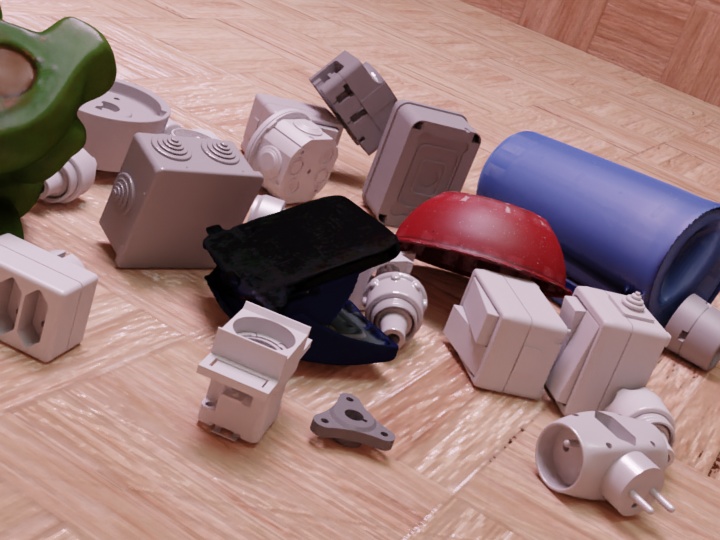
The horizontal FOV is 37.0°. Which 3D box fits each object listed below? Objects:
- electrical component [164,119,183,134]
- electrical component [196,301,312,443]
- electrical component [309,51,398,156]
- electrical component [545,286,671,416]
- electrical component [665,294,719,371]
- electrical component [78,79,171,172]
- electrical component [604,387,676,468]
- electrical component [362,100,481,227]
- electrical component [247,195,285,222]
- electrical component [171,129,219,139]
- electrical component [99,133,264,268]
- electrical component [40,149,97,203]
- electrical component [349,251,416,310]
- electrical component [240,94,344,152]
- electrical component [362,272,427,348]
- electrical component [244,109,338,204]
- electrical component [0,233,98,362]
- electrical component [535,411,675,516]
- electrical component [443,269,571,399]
[{"bbox_3d":[-0.197,-0.128,0.981,0.078,0.040,0.040,29,23,22],"label":"electrical component"},{"bbox_3d":[-0.062,0.060,0.613,0.042,0.063,0.081,21,21,8],"label":"electrical component"},{"bbox_3d":[0.001,-0.170,1.080,0.089,0.056,0.050,52,-1,-31],"label":"electrical component"},{"bbox_3d":[0.175,0.056,0.781,0.061,0.096,0.061,12,22,-15],"label":"electrical component"},{"bbox_3d":[0.301,0.056,0.951,0.047,0.055,0.055,35,26,26],"label":"electrical component"},{"bbox_3d":[-0.220,-0.120,0.911,0.108,0.060,0.108,16,24,-7],"label":"electrical component"},{"bbox_3d":[0.197,0.112,0.740,0.043,0.043,0.062,14,23,-15],"label":"electrical component"},{"bbox_3d":[0.057,-0.100,1.034,0.078,0.113,0.057,10,27,-24],"label":"electrical component"},{"bbox_3d":[-0.062,-0.032,0.862,0.055,0.045,0.045,19,21,-1],"label":"electrical component"},{"bbox_3d":[-0.133,-0.088,0.936,0.079,0.044,0.077,21,21,3],"label":"electrical component"},{"bbox_3d":[-0.130,-0.049,0.773,0.100,0.099,0.048,0,42,-41],"label":"electrical component"},{"bbox_3d":[-0.229,-0.071,0.812,0.043,0.043,0.062,21,23,3],"label":"electrical component"},{"bbox_3d":[0.000,0.000,0.843,0.081,0.042,0.064,-1,26,-45],"label":"electrical component"},{"bbox_3d":[-0.061,-0.131,1.077,0.096,0.061,0.061,7,25,-29],"label":"electrical component"},{"bbox_3d":[0.025,0.034,0.779,0.048,0.048,0.062,18,28,-6],"label":"electrical component"},{"bbox_3d":[-0.063,-0.103,0.985,0.051,0.080,0.080,38,27,27],"label":"electrical component"},{"bbox_3d":[-0.189,0.010,0.645,0.066,0.047,0.077,24,22,11],"label":"electrical component"},{"bbox_3d":[0.163,0.127,0.674,0.077,0.043,0.079,5,25,-34],"label":"electrical component"},{"bbox_3d":[0.103,0.042,0.800,0.061,0.061,0.096,13,22,-17],"label":"electrical component"}]
